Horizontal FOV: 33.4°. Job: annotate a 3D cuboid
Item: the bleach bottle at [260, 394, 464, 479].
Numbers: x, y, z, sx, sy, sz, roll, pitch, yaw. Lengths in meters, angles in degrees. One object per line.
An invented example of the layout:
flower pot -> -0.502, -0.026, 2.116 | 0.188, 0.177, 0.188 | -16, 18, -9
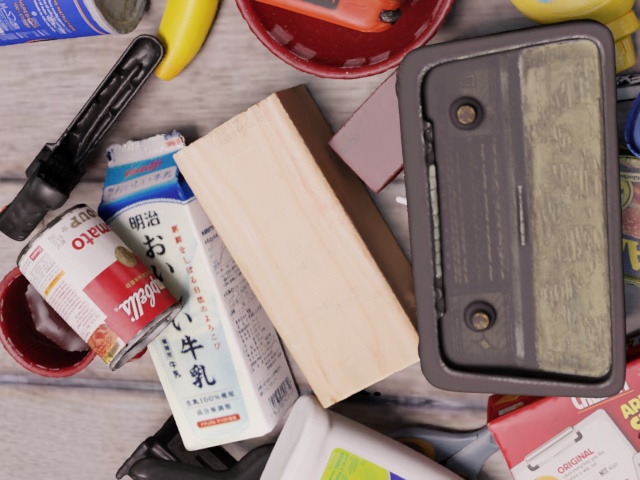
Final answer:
bleach bottle -> 0.082, 0.208, 0.792 | 0.250, 0.068, 0.102 | 24, 94, -11

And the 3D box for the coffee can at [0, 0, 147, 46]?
coffee can -> -0.210, -0.194, 0.771 | 0.140, 0.102, 0.103 | -3, 104, 17

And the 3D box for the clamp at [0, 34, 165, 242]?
clamp -> -0.197, -0.046, 0.785 | 0.036, 0.164, 0.210 | 37, 135, -15

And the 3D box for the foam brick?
foam brick -> 0.053, -0.080, 0.753 | 0.053, 0.051, 0.078 | 46, 111, 2

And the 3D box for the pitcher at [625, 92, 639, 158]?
pitcher -> 0.311, -0.032, 0.635 | 0.242, 0.145, 0.149 | 41, 96, -18

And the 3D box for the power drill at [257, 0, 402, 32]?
power drill -> 0.006, -0.235, 0.661 | 0.184, 0.057, 0.188 | 20, 109, 11

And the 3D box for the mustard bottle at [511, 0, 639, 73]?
mustard bottle -> 0.157, -0.197, 0.688 | 0.096, 0.058, 0.191 | -23, 97, 21

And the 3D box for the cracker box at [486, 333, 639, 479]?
cracker box -> 0.236, 0.180, 0.751 | 0.164, 0.072, 0.213 | -25, 95, 12

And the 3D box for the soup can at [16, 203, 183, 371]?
soup can -> -0.156, 0.033, 0.754 | 0.102, 0.068, 0.069 | 47, 111, 4

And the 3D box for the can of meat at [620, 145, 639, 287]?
can of meat -> 0.222, -0.015, 0.719 | 0.102, 0.057, 0.084 | 13, 105, 12

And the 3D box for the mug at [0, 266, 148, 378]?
mug -> -0.186, 0.057, 0.841 | 0.117, 0.081, 0.093 | 29, 110, 8

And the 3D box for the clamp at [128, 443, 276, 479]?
clamp -> -0.057, 0.213, 0.812 | 0.171, 0.039, 0.120 | -5, 94, -24

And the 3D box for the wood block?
wood block -> -0.006, 0.001, 0.768 | 0.090, 0.090, 0.206 | -29, 95, 16

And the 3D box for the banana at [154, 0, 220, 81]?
banana -> -0.100, -0.216, 0.769 | 0.070, 0.037, 0.198 | -1, 105, 21

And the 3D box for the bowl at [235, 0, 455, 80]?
bowl -> 0.021, -0.193, 0.729 | 0.162, 0.055, 0.162 | 4, 105, 15

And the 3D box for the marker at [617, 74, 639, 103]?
marker -> 0.205, -0.102, 0.720 | 0.121, 0.020, 0.020 | -6, 103, 17

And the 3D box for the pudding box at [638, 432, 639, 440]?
pudding box -> 0.271, 0.103, 0.677 | 0.113, 0.039, 0.090 | 13, 99, 0

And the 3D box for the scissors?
scissors -> 0.115, 0.141, 0.808 | 0.096, 0.016, 0.202 | 35, 111, -6
